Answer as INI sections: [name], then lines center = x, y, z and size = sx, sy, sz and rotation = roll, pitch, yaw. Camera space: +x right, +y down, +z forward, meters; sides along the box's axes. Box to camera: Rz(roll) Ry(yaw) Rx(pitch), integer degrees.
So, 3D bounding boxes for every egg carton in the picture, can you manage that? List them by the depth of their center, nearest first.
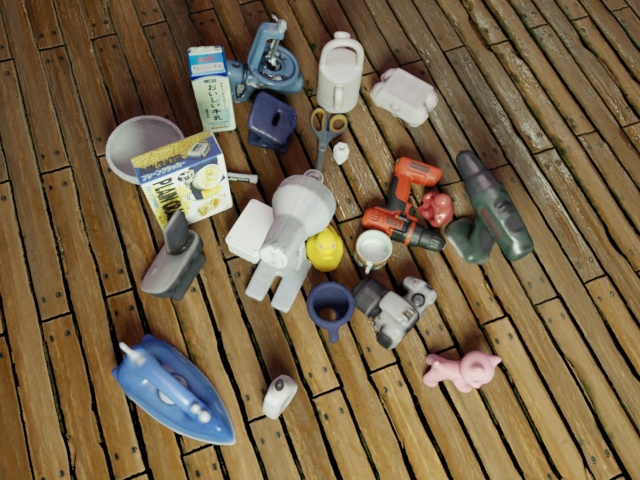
[egg carton]
center = 0.196, -0.334, 1.342
size = 0.150, 0.069, 0.107
rotation = 32, 68, 10

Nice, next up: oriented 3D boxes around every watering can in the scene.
[watering can]
center = 0.044, -0.388, 1.287
size = 0.101, 0.194, 0.172
rotation = -17, 68, -10

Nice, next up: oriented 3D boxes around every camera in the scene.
[camera]
center = 0.136, 0.118, 1.120
size = 0.136, 0.101, 0.143
rotation = 39, 69, 13

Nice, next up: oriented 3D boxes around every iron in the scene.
[iron]
center = -0.251, 0.268, 1.006
size = 0.258, 0.141, 0.119
rotation = 35, 69, 12

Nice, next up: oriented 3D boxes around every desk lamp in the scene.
[desk lamp]
center = -0.059, 0.007, 1.095
size = 0.118, 0.213, 0.203
rotation = 22, 67, 6

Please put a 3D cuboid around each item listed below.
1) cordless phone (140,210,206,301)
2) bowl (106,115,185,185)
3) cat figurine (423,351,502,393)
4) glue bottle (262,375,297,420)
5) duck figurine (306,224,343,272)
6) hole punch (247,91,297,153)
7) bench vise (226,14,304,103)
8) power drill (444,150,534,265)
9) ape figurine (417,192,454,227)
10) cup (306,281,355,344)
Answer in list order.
[cordless phone]
center = -0.288, 0.026, 1.086
size = 0.094, 0.185, 0.148
rotation = 21, 66, 6
[bowl]
center = -0.368, -0.180, 1.233
size = 0.167, 0.075, 0.167
rotation = 1, 66, -3
[cat figurine]
center = 0.266, 0.239, 1.066
size = 0.128, 0.118, 0.067
rotation = 7, 66, 0
[glue bottle]
center = -0.071, 0.267, 1.001
size = 0.037, 0.173, 0.078
rotation = 31, 68, 10
[duck figurine]
center = 0.011, 0.004, 1.170
size = 0.077, 0.086, 0.104
rotation = -3, 66, -5
[hole punch]
center = -0.105, -0.265, 1.279
size = 0.101, 0.091, 0.109
rotation = 13, 66, 2
[bench vise]
center = -0.137, -0.389, 1.261
size = 0.207, 0.220, 0.121
rotation = -21, 69, -12
[power drill]
center = 0.322, -0.044, 1.145
size = 0.076, 0.208, 0.229
rotation = -29, 71, -15
[ape figurine]
center = 0.253, -0.071, 1.217
size = 0.076, 0.092, 0.078
rotation = 4, 66, -2
[cup]
center = 0.020, 0.149, 1.102
size = 0.092, 0.095, 0.117
rotation = -5, 66, -6
